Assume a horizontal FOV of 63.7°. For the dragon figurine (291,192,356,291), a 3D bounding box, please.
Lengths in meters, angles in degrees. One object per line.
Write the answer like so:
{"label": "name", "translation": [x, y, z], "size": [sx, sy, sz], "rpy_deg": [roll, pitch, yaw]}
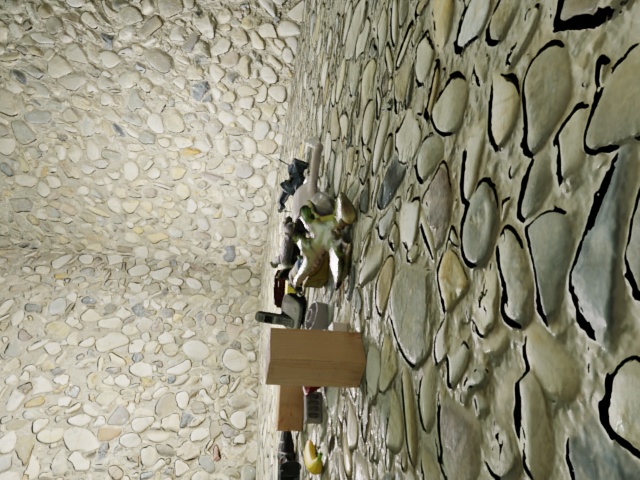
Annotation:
{"label": "dragon figurine", "translation": [0.012, 0.036, 1.398], "size": [0.122, 0.402, 0.248], "rpy_deg": [4, 32, -20]}

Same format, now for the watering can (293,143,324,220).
{"label": "watering can", "translation": [-0.033, -0.138, 1.740], "size": [0.104, 0.230, 0.339], "rpy_deg": [5, -44, -11]}

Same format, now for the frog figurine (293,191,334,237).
{"label": "frog figurine", "translation": [0.005, -0.080, 1.591], "size": [0.123, 0.135, 0.161], "rpy_deg": [17, 26, 24]}
